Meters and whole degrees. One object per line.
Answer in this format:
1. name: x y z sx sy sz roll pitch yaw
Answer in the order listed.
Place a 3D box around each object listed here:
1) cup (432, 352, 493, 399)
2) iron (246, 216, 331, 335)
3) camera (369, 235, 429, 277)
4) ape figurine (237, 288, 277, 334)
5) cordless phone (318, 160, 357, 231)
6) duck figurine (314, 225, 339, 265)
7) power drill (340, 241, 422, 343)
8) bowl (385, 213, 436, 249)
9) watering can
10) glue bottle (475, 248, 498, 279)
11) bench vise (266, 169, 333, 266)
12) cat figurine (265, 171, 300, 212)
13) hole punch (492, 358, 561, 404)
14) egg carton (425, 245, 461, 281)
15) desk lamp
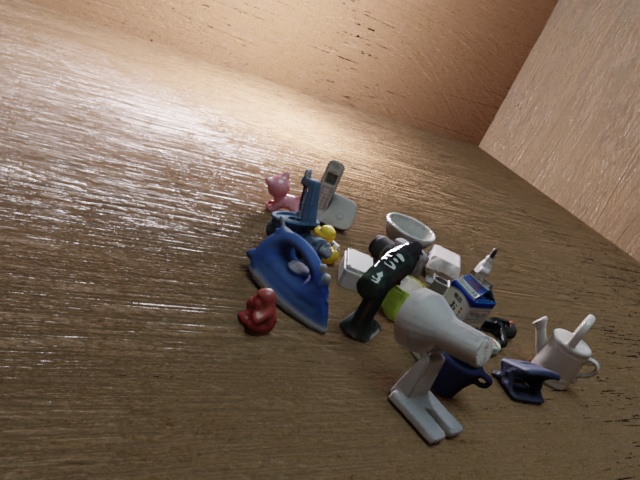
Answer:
1. cup: 0.280 0.280 1.160 0.117 0.095 0.092 33 25 17
2. iron: -0.043 0.068 1.231 0.119 0.141 0.257 -3 36 -47
3. camera: 0.215 0.037 1.591 0.136 0.101 0.144 40 28 30
4. ape figurine: -0.112 0.130 1.097 0.076 0.092 0.078 24 24 -2
5. cordless phone: 0.051 -0.130 1.672 0.148 0.185 0.094 21 24 -9
6. duck figurine: 0.014 0.005 1.481 0.078 0.086 0.104 -5 37 -48
7. power drill: 0.130 0.108 1.230 0.075 0.208 0.230 33 25 18
8. bowl: 0.268 -0.013 1.775 0.167 0.074 0.167 21 24 -9
9. watering can: 0.596 0.256 1.389 0.172 0.194 0.101 27 24 6
10. glue bottle: 0.449 0.097 1.602 0.037 0.173 0.078 25 24 0
11. bench vise: -0.025 -0.046 1.385 0.207 0.219 0.122 34 25 20
12. cat figurine: -0.100 -0.132 1.616 0.128 0.117 0.067 23 24 -5
13. hole punch: 0.466 0.303 1.296 0.109 0.091 0.101 14 26 -24
14. egg carton: 0.361 0.073 1.693 0.107 0.069 0.150 26 24 2
15. desk lamp: 0.216 0.225 1.066 0.118 0.213 0.202 0 34 -44
